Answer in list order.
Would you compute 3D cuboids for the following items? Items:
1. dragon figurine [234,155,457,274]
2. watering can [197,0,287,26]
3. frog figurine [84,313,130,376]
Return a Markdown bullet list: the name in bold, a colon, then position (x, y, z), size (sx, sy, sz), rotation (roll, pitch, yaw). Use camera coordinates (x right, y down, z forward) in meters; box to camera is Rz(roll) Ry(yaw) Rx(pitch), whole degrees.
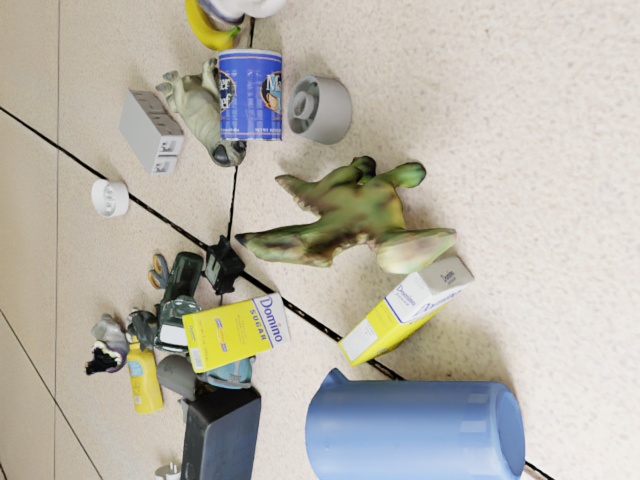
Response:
- **dragon figurine**: position (0.002, -0.033, 0.653), size (0.412, 0.245, 0.121), rotation (13, 111, 43)
- **watering can**: position (-0.132, -0.501, 0.823), size (0.221, 0.104, 0.350), rotation (-26, 77, 46)
- **frog figurine**: position (-0.574, 0.281, 1.418), size (0.162, 0.123, 0.135), rotation (-103, 17, -63)
